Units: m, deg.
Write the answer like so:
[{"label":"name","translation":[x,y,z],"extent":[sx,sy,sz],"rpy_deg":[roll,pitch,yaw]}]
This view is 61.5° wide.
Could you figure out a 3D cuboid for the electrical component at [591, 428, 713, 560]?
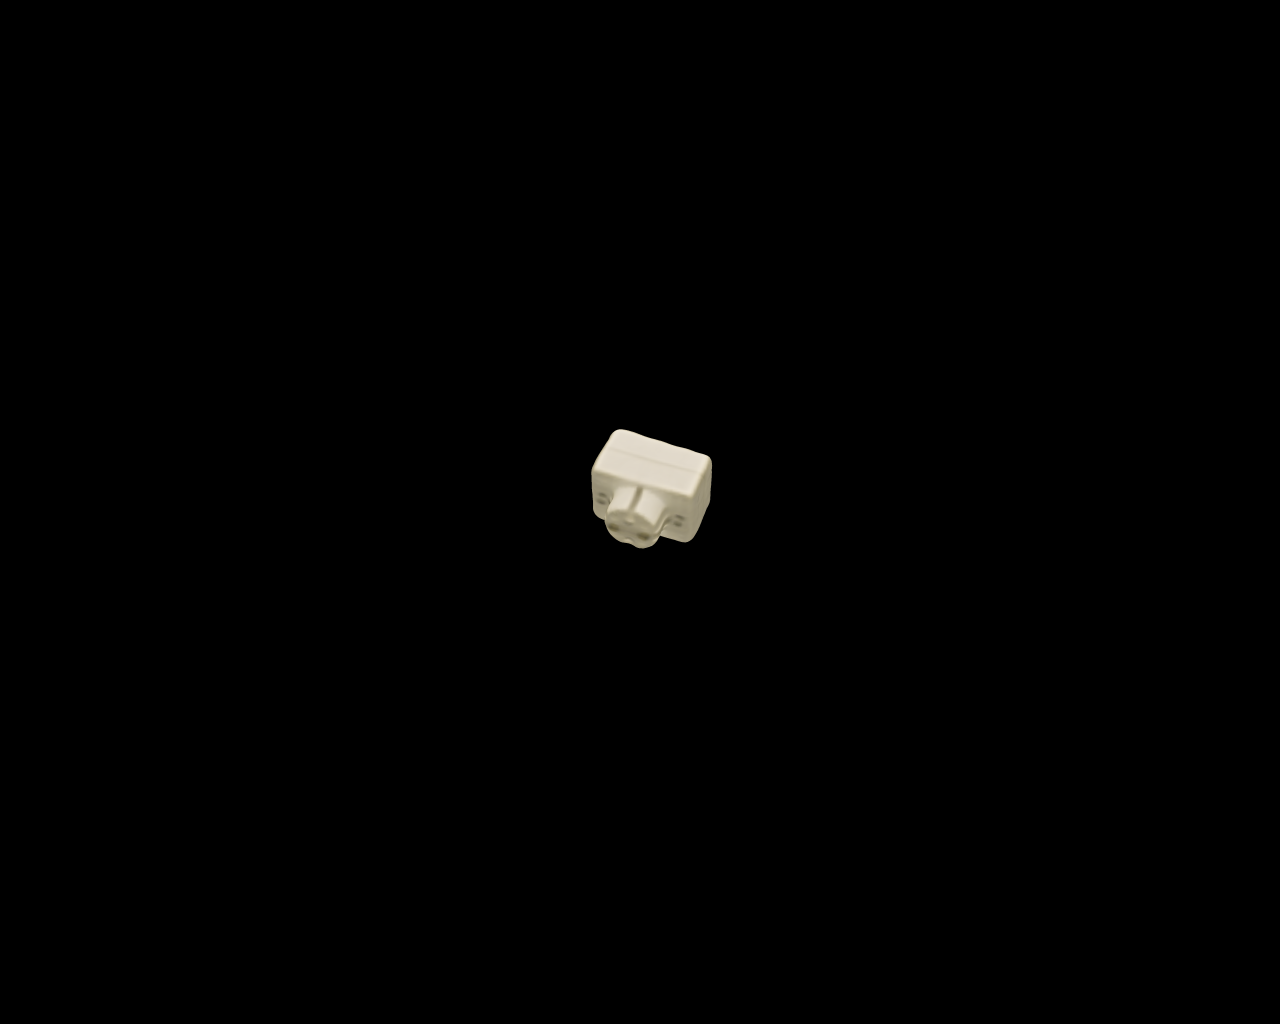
[{"label":"electrical component","translation":[0.001,-0.003,0.650],"extent":[0.066,0.077,0.047],"rpy_deg":[17,-39,14]}]
